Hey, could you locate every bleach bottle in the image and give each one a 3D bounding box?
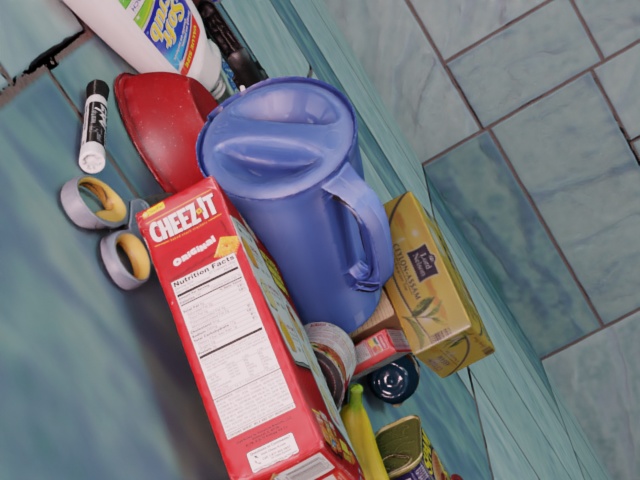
[{"bbox_3d":[-0.156,-0.211,1.006,0.250,0.068,0.102,44,62,-57],"label":"bleach bottle"}]

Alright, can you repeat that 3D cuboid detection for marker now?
[{"bbox_3d":[-0.173,-0.091,0.822,0.020,0.020,0.121,52,14,-34],"label":"marker"}]

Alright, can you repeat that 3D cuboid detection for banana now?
[{"bbox_3d":[0.052,0.227,0.932,0.070,0.037,0.198,105,-36,-72],"label":"banana"}]

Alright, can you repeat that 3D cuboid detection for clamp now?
[{"bbox_3d":[-0.081,-0.185,1.167,0.120,0.039,0.171,64,3,34],"label":"clamp"}]

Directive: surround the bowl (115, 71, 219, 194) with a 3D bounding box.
[{"bbox_3d":[-0.118,-0.096,0.978,0.162,0.055,0.162,57,13,-20],"label":"bowl"}]

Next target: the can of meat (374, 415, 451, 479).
[{"bbox_3d":[0.094,0.238,1.066,0.084,0.057,0.102,60,12,-14],"label":"can of meat"}]

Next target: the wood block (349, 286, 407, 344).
[{"bbox_3d":[0.050,0.070,1.193,0.090,0.091,0.206,64,13,14],"label":"wood block"}]

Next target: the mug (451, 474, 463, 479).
[{"bbox_3d":[0.115,0.282,0.986,0.117,0.081,0.093,51,15,-38],"label":"mug"}]

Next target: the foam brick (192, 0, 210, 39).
[{"bbox_3d":[-0.157,-0.256,1.195,0.051,0.053,0.078,45,19,-50],"label":"foam brick"}]

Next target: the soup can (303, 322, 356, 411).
[{"bbox_3d":[-0.007,0.112,0.916,0.068,0.068,0.102,60,11,-3],"label":"soup can"}]

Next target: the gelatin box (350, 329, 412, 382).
[{"bbox_3d":[0.052,0.121,1.123,0.030,0.073,0.089,63,12,11],"label":"gelatin box"}]

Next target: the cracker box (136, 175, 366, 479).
[{"bbox_3d":[-0.047,0.085,0.766,0.164,0.072,0.214,60,5,-63],"label":"cracker box"}]

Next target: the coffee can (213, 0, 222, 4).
[{"bbox_3d":[-0.163,-0.347,1.260,0.103,0.103,0.140,64,12,15],"label":"coffee can"}]

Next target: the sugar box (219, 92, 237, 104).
[{"bbox_3d":[-0.075,-0.090,1.164,0.093,0.048,0.176,54,14,-26],"label":"sugar box"}]

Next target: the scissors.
[{"bbox_3d":[-0.132,-0.005,0.800,0.096,0.016,0.201,64,12,11],"label":"scissors"}]

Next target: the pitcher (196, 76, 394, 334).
[{"bbox_3d":[-0.007,-0.011,0.936,0.243,0.145,0.149,72,12,-51],"label":"pitcher"}]
